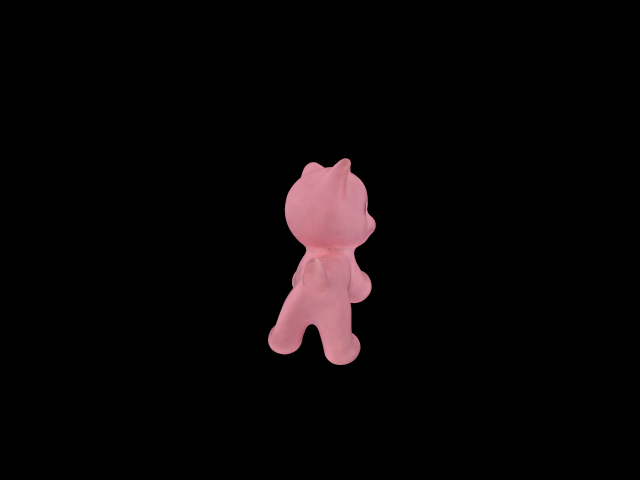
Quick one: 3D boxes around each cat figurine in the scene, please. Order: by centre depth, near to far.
[{"bbox_3d":[0.004,0.001,0.400,0.067,0.118,0.128,5,36,7],"label":"cat figurine"}]
